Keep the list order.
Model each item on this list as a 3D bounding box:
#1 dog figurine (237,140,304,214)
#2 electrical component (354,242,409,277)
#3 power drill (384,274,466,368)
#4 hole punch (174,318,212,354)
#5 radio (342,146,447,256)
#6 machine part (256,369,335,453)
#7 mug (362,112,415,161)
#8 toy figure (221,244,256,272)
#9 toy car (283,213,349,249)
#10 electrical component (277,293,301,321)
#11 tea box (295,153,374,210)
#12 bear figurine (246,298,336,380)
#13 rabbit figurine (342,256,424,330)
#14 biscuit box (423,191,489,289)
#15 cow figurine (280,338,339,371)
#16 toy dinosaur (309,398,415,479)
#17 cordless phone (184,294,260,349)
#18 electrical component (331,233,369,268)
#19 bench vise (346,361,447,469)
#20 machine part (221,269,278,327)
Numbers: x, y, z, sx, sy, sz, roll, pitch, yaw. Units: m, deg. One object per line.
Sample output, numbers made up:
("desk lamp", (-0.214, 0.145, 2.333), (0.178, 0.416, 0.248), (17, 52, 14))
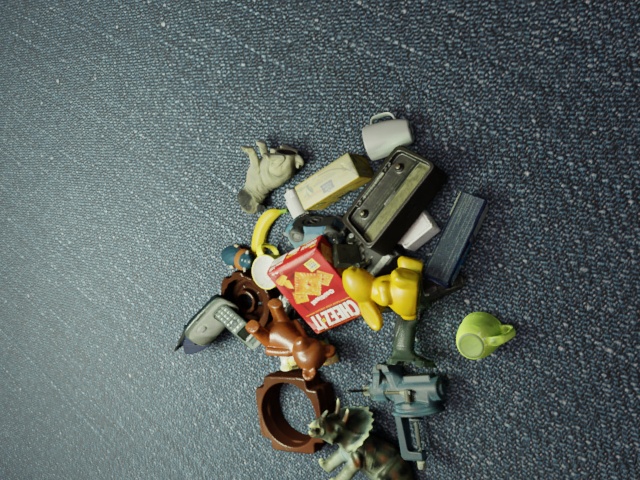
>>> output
("dog figurine", (-0.129, -0.149, 1.411), (0.173, 0.121, 0.190), (21, 119, 31))
("electrical component", (0.132, 0.038, 1.265), (0.115, 0.058, 0.134), (-51, 44, 17))
("power drill", (0.220, 0.183, 1.213), (0.232, 0.086, 0.207), (-8, 80, 34))
("hole punch", (-0.341, 0.270, 1.545), (0.092, 0.142, 0.115), (34, 121, -1))
("radio", (0.162, -0.090, 1.201), (0.229, 0.073, 0.131), (-52, 46, 8))
("machine part", (-0.061, 0.446, 1.416), (0.201, 0.087, 0.201), (-8, 92, 31))
("mug", (0.160, -0.245, 1.240), (0.107, 0.080, 0.109), (-12, 62, 21))
("toy figure", (-0.217, 0.049, 1.466), (0.155, 0.058, 0.064), (13, 119, 52))
("toy car", (-0.003, -0.004, 1.344), (0.162, 0.109, 0.102), (1, 118, 19))
("electrical component", (-0.084, 0.179, 1.429), (0.075, 0.047, 0.119), (41, 111, 22))
("tea box", (0.036, -0.139, 1.303), (0.170, 0.098, 0.068), (-31, 78, 30))
("bear figurine", (-0.069, 0.246, 1.313), (0.196, 0.120, 0.131), (22, 148, 47))
("rabbit figurine", (0.133, 0.107, 1.174), (0.173, 0.122, 0.162), (9, 122, 10))
("biscuit box", (0.292, 0.002, 1.153), (0.063, 0.059, 0.202), (25, 87, 26))
("cow figurine", (-0.030, 0.287, 1.397), (0.167, 0.068, 0.098), (-14, 80, 29))
("toy dinosaur", (0.138, 0.538, 1.282), (0.405, 0.131, 0.192), (36, 91, -1))
("cordless phone", (-0.255, 0.247, 1.441), (0.184, 0.089, 0.146), (43, 90, -3))
("electrical component", (0.070, 0.030, 1.244), (0.045, 0.078, 0.102), (128, 145, -53))
("bench vise", (0.196, 0.401, 1.241), (0.224, 0.128, 0.240), (-13, 80, 29))
("machine part", (-0.196, 0.165, 1.479), (0.180, 0.056, 0.179), (7, 105, 27))
